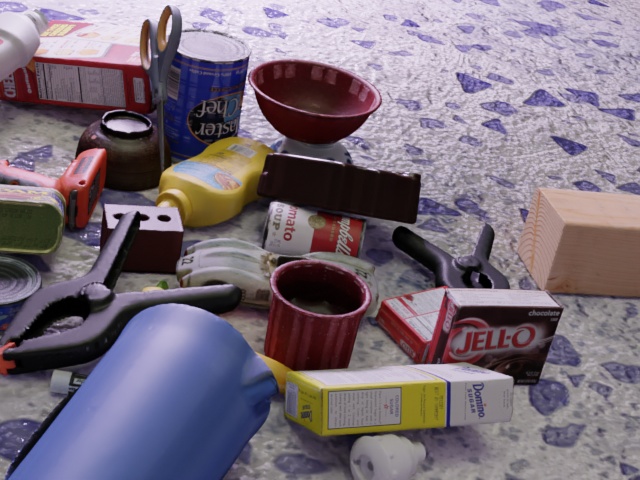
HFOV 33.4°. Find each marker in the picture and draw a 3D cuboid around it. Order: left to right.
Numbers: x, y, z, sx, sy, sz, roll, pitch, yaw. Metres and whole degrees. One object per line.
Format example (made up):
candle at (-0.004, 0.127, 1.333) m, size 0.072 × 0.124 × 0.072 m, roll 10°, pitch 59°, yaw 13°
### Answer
marker at (-0.164, 0.127, 0.894) m, size 0.121 × 0.020 × 0.020 m, roll 9°, pitch -144°, yaw -4°

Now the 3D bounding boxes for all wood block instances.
wood block at (0.344, 0.005, 1.217) m, size 0.206 × 0.091 × 0.090 m, roll 3°, pitch -150°, yaw -14°

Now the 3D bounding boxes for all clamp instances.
clamp at (-0.198, 0.051, 0.949) m, size 0.209 × 0.036 × 0.165 m, roll -26°, pitch -135°, yaw -26°
clamp at (0.164, 0.032, 1.155) m, size 0.120 × 0.039 × 0.172 m, roll -13°, pitch -138°, yaw -18°

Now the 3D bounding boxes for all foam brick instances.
foam brick at (-0.181, -0.001, 1.075) m, size 0.078 × 0.051 × 0.053 m, roll 2°, pitch -149°, yaw -17°

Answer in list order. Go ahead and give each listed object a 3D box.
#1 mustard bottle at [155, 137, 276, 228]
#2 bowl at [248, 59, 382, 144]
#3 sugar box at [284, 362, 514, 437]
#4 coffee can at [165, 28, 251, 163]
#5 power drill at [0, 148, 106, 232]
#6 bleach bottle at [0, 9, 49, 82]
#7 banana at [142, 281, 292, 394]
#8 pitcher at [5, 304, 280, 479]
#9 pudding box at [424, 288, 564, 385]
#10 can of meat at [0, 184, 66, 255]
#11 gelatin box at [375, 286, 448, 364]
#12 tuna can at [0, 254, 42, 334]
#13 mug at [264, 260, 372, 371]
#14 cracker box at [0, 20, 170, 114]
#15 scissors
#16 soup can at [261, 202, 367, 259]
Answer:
mustard bottle at (-0.123, -0.059, 1.189) m, size 0.096 × 0.058 × 0.191 m, roll 23°, pitch -149°, yaw 20°
bowl at (-0.010, -0.159, 1.270) m, size 0.162 × 0.055 × 0.162 m, roll 9°, pitch -150°, yaw -5°
sugar box at (0.066, 0.134, 0.908) m, size 0.176 × 0.048 × 0.093 m, roll 2°, pitch -179°, yaw -20°
coffee can at (-0.143, -0.172, 1.293) m, size 0.102 × 0.140 × 0.103 m, roll 9°, pitch -150°, yaw -5°
power drill at (-0.330, -0.077, 1.149) m, size 0.187 × 0.057 × 0.184 m, roll 8°, pitch -146°, yaw -2°
bleach bottle at (-0.425, -0.203, 1.241) m, size 0.103 × 0.068 × 0.250 m, roll 30°, pitch -127°, yaw 25°
banana at (-0.105, 0.087, 0.964) m, size 0.198 × 0.037 × 0.069 m, roll 33°, pitch -141°, yaw 32°
pitcher at (-0.146, 0.162, 0.749) m, size 0.145 × 0.149 × 0.242 m, roll 33°, pitch -145°, yaw 2°
pudding box at (0.162, 0.091, 1.002) m, size 0.113 × 0.090 × 0.039 m, roll 0°, pitch -150°, yaw -21°
can of meat at (-0.298, -0.019, 1.032) m, size 0.102 × 0.057 × 0.084 m, roll 4°, pitch -171°, yaw -14°
gelatin box at (0.111, 0.084, 1.059) m, size 0.089 × 0.030 × 0.073 m, roll -10°, pitch -142°, yaw -34°
tuna can at (-0.296, 0.048, 0.967) m, size 0.086 × 0.034 × 0.086 m, roll 9°, pitch -150°, yaw -5°
mug at (0.002, 0.073, 0.983) m, size 0.093 × 0.081 × 0.117 m, roll 32°, pitch -144°, yaw 31°
cracker box at (-0.284, -0.223, 1.367) m, size 0.214 × 0.072 × 0.164 m, roll 7°, pitch -153°, yaw 15°
scissors at (-0.173, -0.181, 1.205) m, size 0.016 × 0.096 × 0.202 m, roll 7°, pitch -127°, yaw -34°
soup can at (-0.007, 0.001, 1.118) m, size 0.102 × 0.068 × 0.068 m, roll 11°, pitch -144°, yaw 0°
